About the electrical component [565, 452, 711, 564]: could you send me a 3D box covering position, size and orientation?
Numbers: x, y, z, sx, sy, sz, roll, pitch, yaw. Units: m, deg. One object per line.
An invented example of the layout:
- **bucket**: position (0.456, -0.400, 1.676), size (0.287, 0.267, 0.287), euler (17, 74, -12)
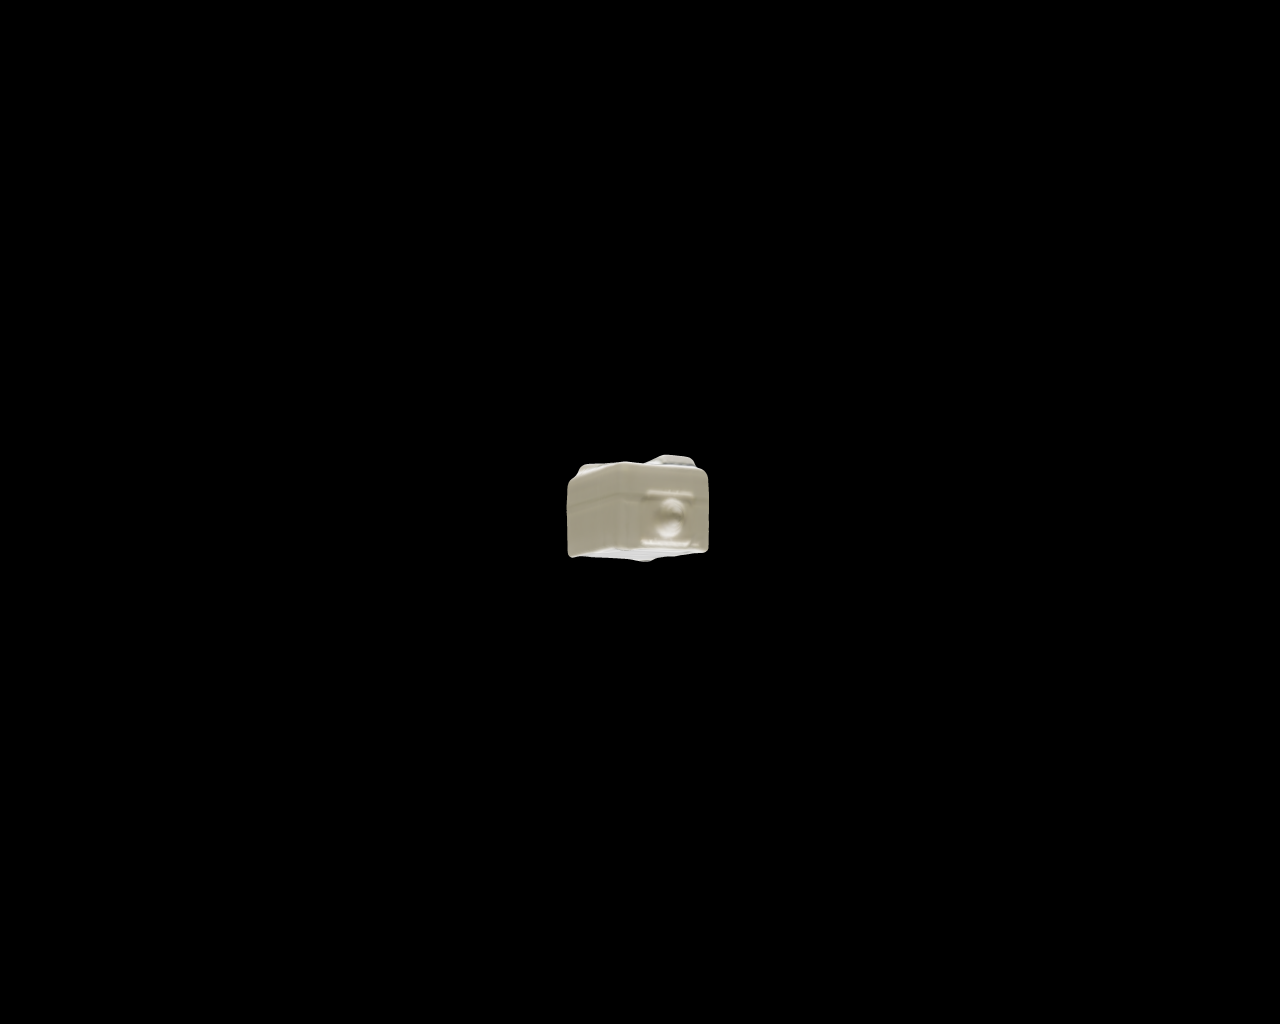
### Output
- **electrical component**: position (0.001, -0.003, 0.650), size (0.062, 0.061, 0.096), euler (4, -8, -27)
